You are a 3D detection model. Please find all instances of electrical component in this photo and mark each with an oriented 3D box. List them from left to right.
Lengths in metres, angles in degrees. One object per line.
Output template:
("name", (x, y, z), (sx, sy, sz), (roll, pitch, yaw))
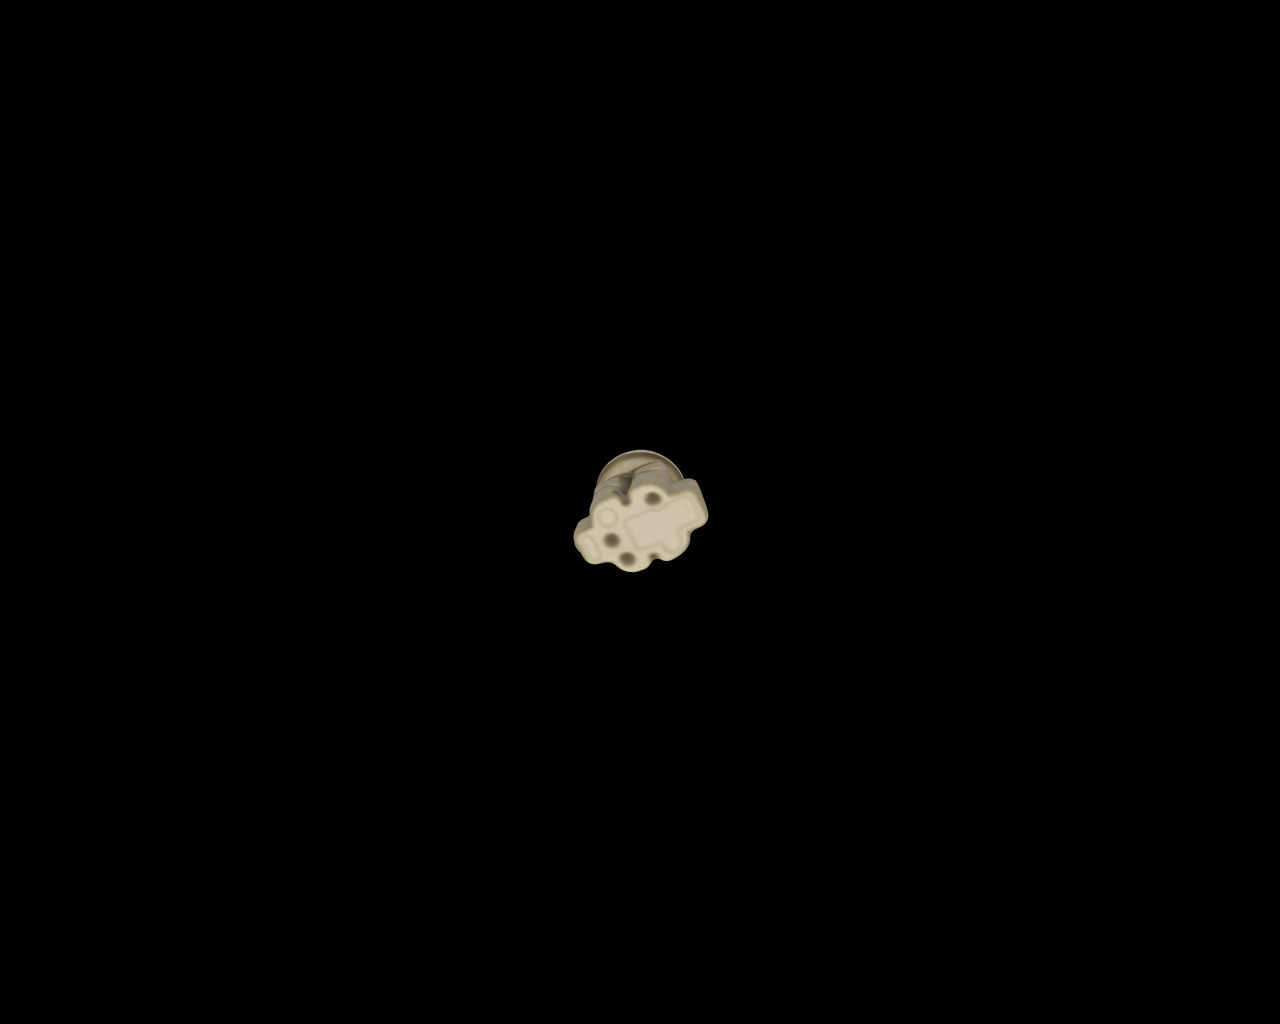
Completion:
("electrical component", (0.001, -0.003, 0.650), (0.078, 0.058, 0.057), (-22, 25, 10))
